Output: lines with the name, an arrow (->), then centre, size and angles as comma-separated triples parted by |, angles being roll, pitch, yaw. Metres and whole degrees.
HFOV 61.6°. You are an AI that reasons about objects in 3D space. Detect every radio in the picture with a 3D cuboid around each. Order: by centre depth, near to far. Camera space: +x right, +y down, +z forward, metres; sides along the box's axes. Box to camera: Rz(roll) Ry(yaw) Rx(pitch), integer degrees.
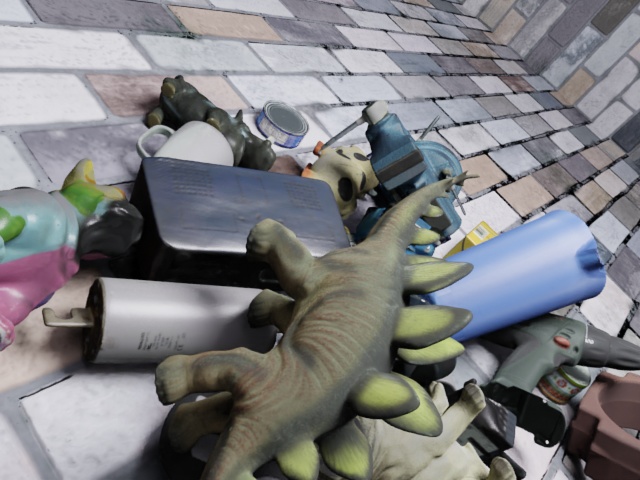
radio -> -0.084, -0.013, 0.595 | 0.229, 0.073, 0.131 | 3, 49, -30

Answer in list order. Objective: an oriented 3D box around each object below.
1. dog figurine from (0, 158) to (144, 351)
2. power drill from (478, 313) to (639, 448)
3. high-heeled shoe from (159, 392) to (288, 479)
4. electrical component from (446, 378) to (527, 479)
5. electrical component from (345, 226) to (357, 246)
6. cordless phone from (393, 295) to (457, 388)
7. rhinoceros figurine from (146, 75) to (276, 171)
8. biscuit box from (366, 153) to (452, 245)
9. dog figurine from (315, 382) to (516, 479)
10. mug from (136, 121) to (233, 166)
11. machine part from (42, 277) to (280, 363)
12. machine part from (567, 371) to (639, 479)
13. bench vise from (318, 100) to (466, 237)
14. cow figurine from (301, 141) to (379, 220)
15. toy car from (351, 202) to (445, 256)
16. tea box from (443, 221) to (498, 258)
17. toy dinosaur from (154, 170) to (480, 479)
dog figurine -> -0.267, -0.006, 0.466 | 0.192, 0.108, 0.219 | 5, 23, 2
power drill -> 0.314, 0.173, 0.729 | 0.232, 0.085, 0.207 | 20, 44, 25
high-heeled shoe -> -0.015, 0.207, 0.460 | 0.249, 0.086, 0.145 | 13, 49, -15
electrical component -> 0.192, 0.226, 0.629 | 0.119, 0.075, 0.048 | 39, 38, -4
electrical component -> -0.001, -0.001, 0.737 | 0.102, 0.045, 0.078 | 36, 35, -3
cordless phone -> 0.094, 0.127, 0.589 | 0.184, 0.147, 0.089 | 26, 56, -43
rhinoceros figurine -> -0.150, -0.154, 0.761 | 0.190, 0.073, 0.112 | 36, 26, 0
biscuit box -> 0.144, -0.073, 0.908 | 0.062, 0.059, 0.203 | 41, 22, -55
dog figurine -> 0.074, 0.235, 0.527 | 0.190, 0.121, 0.172 | -13, 71, -20
mug -> -0.177, -0.095, 0.662 | 0.109, 0.081, 0.107 | 38, 45, -6
machine part -> -0.130, 0.079, 0.515 | 0.243, 0.079, 0.079 | 9, 45, -35
machine part -> 0.457, 0.274, 0.726 | 0.202, 0.087, 0.201 | 18, 22, 36
bench vise -> 0.127, -0.118, 0.792 | 0.223, 0.129, 0.241 | 42, 25, -14
cow figurine -> 0.037, -0.094, 0.837 | 0.127, 0.085, 0.195 | 28, 35, -3
toy car -> 0.099, 0.015, 0.748 | 0.109, 0.103, 0.161 | 33, -7, -7
tea box -> 0.302, 0.058, 0.910 | 0.170, 0.068, 0.098 | 48, 38, 12
toy dinosaur -> 0.023, 0.062, 0.454 | 0.199, 0.104, 0.471 | 14, 47, 18
